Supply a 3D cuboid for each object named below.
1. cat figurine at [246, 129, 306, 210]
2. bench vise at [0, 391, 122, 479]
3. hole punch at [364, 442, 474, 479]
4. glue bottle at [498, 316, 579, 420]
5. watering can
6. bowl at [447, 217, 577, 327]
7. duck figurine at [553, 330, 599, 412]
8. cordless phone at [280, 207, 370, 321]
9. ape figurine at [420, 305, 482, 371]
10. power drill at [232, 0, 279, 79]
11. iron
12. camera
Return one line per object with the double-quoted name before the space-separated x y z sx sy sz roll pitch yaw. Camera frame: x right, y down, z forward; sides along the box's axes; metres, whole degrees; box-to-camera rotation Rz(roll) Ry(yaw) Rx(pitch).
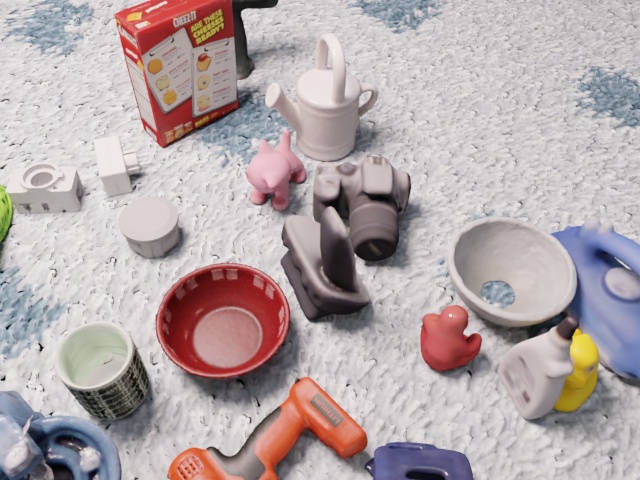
"cat figurine" -0.067 -0.108 0.844 0.067 0.118 0.128 16 53 9
"bench vise" -0.281 0.203 0.526 0.207 0.220 0.121 20 54 12
"hole punch" 0.103 0.257 0.588 0.108 0.091 0.101 4 52 0
"glue bottle" 0.251 0.134 0.639 0.037 0.173 0.078 -12 54 -12
"watering can" 0.006 -0.223 0.889 0.173 0.194 0.100 -31 60 -24
"bowl" 0.246 0.053 0.765 0.167 0.075 0.167 2 52 -2
"duck figurine" 0.305 0.144 0.690 0.077 0.086 0.105 19 54 11
"cordless phone" 0.007 0.003 0.720 0.094 0.185 0.147 -21 56 -18
"ape figurine" 0.159 0.113 0.702 0.076 0.092 0.077 -36 62 -26
"power drill" -0.184 -0.382 0.993 0.230 0.208 0.075 -12 54 -12
"iron" 0.382 0.052 0.731 0.119 0.141 0.257 -21 56 -18
"camera" 0.060 -0.046 0.814 0.143 0.101 0.137 2 52 -1
